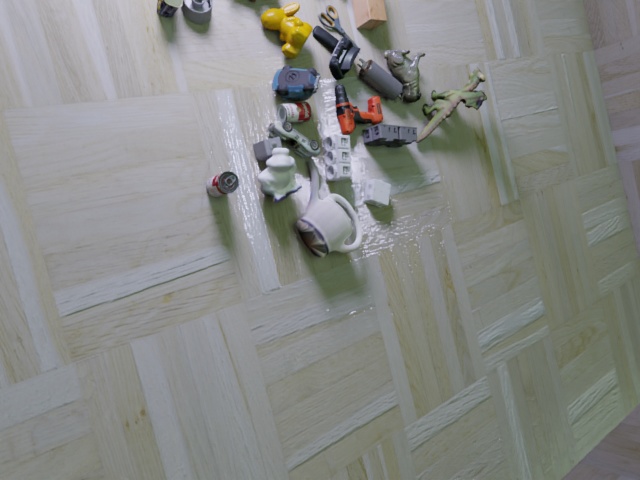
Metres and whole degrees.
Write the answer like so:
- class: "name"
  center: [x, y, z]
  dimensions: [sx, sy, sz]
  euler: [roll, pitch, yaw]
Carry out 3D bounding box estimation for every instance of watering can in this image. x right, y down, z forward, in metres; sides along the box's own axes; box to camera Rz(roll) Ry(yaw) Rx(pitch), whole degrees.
- class: "watering can"
  center: [0.005, -0.089, 1.759]
  dimensions: [0.228, 0.103, 0.346]
  euler: [-40, 96, -30]

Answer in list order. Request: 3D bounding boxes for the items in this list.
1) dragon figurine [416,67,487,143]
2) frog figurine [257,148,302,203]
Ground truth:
- class: "dragon figurine"
  center: [0.557, -0.550, 2.096]
  dimensions: [0.120, 0.242, 0.417]
  euler: [44, 62, -28]
- class: "frog figurine"
  center: [-0.138, -0.217, 1.652]
  dimensions: [0.138, 0.124, 0.157]
  euler: [-24, 114, -15]
